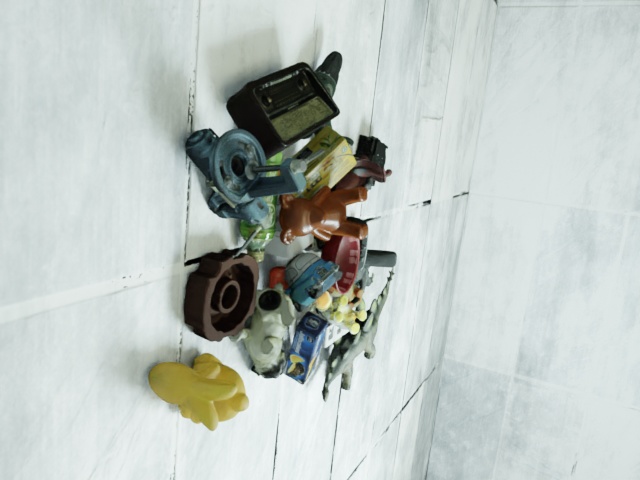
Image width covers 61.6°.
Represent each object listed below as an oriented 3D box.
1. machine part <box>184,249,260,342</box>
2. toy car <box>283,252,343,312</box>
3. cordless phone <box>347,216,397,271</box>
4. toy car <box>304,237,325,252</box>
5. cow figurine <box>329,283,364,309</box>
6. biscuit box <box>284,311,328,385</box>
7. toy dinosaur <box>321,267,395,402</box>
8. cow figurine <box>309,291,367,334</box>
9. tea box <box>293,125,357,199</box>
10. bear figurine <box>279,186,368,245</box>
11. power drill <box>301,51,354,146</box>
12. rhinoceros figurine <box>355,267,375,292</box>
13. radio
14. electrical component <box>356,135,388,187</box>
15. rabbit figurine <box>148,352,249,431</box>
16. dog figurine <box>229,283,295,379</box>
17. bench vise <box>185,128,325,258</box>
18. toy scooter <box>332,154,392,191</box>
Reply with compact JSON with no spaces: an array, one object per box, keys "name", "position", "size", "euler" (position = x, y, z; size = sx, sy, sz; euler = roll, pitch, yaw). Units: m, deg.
[{"name":"machine part","position":[-0.184,0.102,1.011],"size":[0.179,0.056,0.179],"euler":[-36,133,-53]},{"name":"toy car","position":[-0.027,0.080,1.153],"size":[0.109,0.103,0.161],"euler":[-41,174,-25]},{"name":"cordless phone","position":[0.128,0.014,1.464],"size":[0.089,0.184,0.146],"euler":[-125,-140,-74]},{"name":"toy car","position":[-0.003,-0.004,1.316],"size":[0.201,0.074,0.056],"euler":[-16,116,-62]},{"name":"cow figurine","position":[0.051,0.129,1.448],"size":[0.085,0.127,0.194],"euler":[-52,134,-2]},{"name":"biscuit box","position":[-0.035,0.265,1.310],"size":[0.063,0.059,0.202],"euler":[-46,157,-45]},{"name":"toy dinosaur","position":[0.119,0.280,1.613],"size":[0.471,0.105,0.198],"euler":[-54,154,-38]},{"name":"cow figurine","position":[0.027,0.163,1.306],"size":[0.167,0.098,0.068],"euler":[39,70,-34]},{"name":"tea box","position":[-0.011,-0.152,1.169],"size":[0.169,0.068,0.098],"euler":[-43,148,-7]},{"name":"bear figurine","position":[0.005,-0.052,1.103],"size":[0.196,0.132,0.120],"euler":[-10,101,-63]},{"name":"power drill","position":[0.019,-0.287,1.241],"size":[0.232,0.086,0.207],"euler":[-61,153,-29]},{"name":"rhinoceros figurine","position":[0.107,0.096,1.599],"size":[0.190,0.073,0.112],"euler":[57,42,-55]},{"name":"radio","position":[-0.066,-0.250,1.024],"size":[0.131,0.073,0.229],"euler":[56,38,-8]},{"name":"electrical component","position":[0.146,-0.225,1.554],"size":[0.115,0.058,0.134],"euler":[9,91,-62]},{"name":"rabbit figurine","position":[-0.216,0.266,0.933],"size":[0.173,0.163,0.122],"euler":[38,78,-43]},{"name":"dog figurine","position":[-0.106,0.202,1.176],"size":[0.172,0.121,0.190],"euler":[-53,157,-20]},{"name":"bench vise","position":[-0.109,-0.094,0.895],"size":[0.129,0.241,0.223],"euler":[-51,127,-39]},{"name":"toy scooter","position":[0.111,-0.161,1.418],"size":[0.184,0.135,0.075],"euler":[-56,148,-37]}]
